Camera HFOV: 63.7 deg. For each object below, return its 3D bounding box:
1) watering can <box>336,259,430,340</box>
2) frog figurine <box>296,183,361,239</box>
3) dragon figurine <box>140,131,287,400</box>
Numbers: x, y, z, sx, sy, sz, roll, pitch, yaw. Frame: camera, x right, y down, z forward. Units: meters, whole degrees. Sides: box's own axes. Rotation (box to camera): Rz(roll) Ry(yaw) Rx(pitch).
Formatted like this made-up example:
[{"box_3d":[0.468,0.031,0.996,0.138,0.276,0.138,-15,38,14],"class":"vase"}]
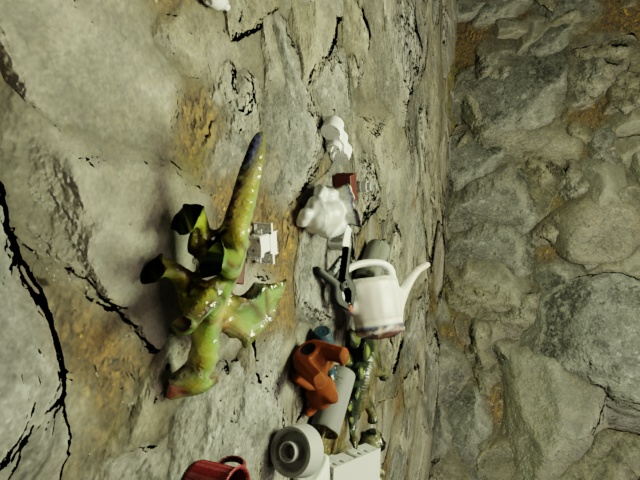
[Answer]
[{"box_3d":[0.194,0.163,1.466,0.348,0.103,0.226,-2,78,-29],"class":"watering can"},{"box_3d":[0.004,-0.062,1.233,0.161,0.124,0.134,-22,128,-26],"class":"frog figurine"},{"box_3d":[-0.132,0.058,0.808,0.415,0.123,0.238,-61,147,-16],"class":"dragon figurine"}]
